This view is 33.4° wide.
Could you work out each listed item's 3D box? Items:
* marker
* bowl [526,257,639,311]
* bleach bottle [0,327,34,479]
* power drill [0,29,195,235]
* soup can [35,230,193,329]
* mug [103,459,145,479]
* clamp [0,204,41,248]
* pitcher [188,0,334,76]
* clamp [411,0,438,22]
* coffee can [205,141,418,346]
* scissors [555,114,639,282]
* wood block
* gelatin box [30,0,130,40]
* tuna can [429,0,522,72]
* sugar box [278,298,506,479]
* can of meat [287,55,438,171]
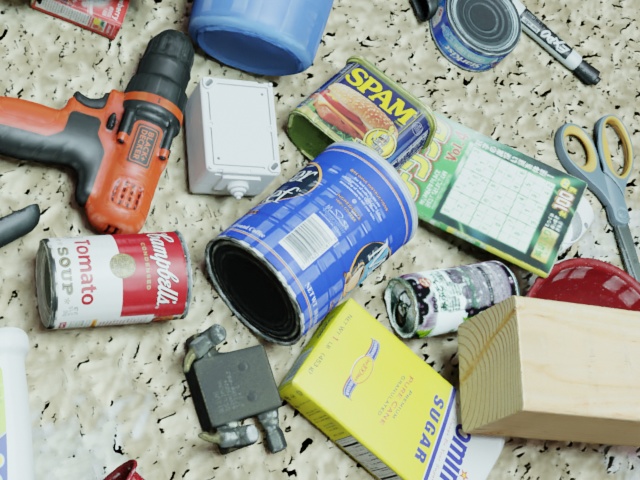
[{"bbox_3d":[0.233,-0.196,1.067,0.121,0.020,0.020,39,61,-7],"label":"marker"},{"bbox_3d":[0.231,0.100,0.936,0.162,0.055,0.162,8,68,-21],"label":"bowl"},{"bbox_3d":[-0.226,0.189,0.695,0.102,0.068,0.251,-8,76,-16],"label":"bleach bottle"},{"bbox_3d":[-0.197,-0.112,0.822,0.187,0.057,0.184,21,64,-16],"label":"power drill"},{"bbox_3d":[-0.152,0.029,0.785,0.102,0.069,0.068,-3,73,-24],"label":"soup can"},{"bbox_3d":[-0.136,0.218,0.718,0.117,0.093,0.081,-45,99,0],"label":"mug"},{"bbox_3d":[-0.276,0.014,0.752,0.120,0.039,0.171,21,69,-11],"label":"clamp"},{"bbox_3d":[-0.035,-0.271,0.888,0.149,0.145,0.243,17,79,-10],"label":"pitcher"},{"bbox_3d":[0.048,-0.322,1.021,0.164,0.036,0.210,16,67,-17],"label":"clamp"},{"bbox_3d":[-0.006,0.001,0.840,0.140,0.103,0.103,-40,91,-30],"label":"coffee can"},{"bbox_3d":[0.270,-0.033,1.025,0.096,0.016,0.201,11,67,-18],"label":"scissors"},{"bbox_3d":[0.222,0.108,0.844,0.205,0.091,0.090,8,67,-20],"label":"wood block"},{"bbox_3d":[-0.189,-0.220,0.881,0.073,0.030,0.089,20,65,-16],"label":"gelatin box"},{"bbox_3d":[0.150,-0.207,1.025,0.086,0.034,0.086,8,68,-21],"label":"tuna can"},{"bbox_3d":[0.059,0.139,0.851,0.176,0.048,0.093,39,60,-5],"label":"sugar box"},{"bbox_3d":[0.034,-0.096,0.911,0.102,0.057,0.083,40,62,14],"label":"can of meat"}]
